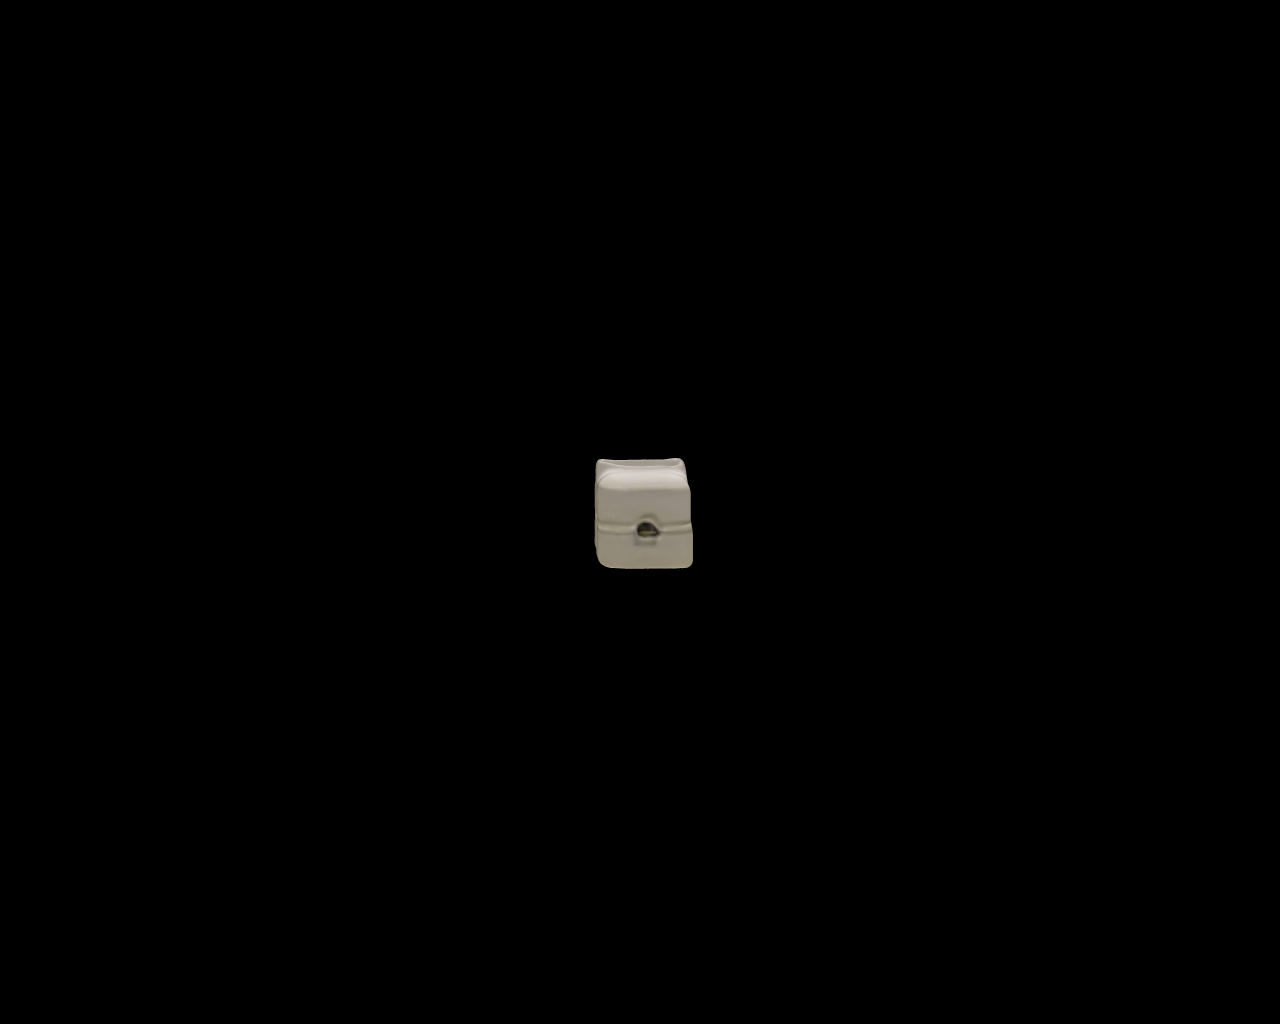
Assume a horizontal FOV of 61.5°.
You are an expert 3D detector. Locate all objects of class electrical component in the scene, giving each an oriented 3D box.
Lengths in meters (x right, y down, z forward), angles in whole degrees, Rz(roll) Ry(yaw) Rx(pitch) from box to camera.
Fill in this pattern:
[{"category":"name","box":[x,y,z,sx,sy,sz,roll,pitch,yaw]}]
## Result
[{"category":"electrical component","box":[0.001,-0.003,0.650,0.054,0.059,0.095,0,7,-4]}]
